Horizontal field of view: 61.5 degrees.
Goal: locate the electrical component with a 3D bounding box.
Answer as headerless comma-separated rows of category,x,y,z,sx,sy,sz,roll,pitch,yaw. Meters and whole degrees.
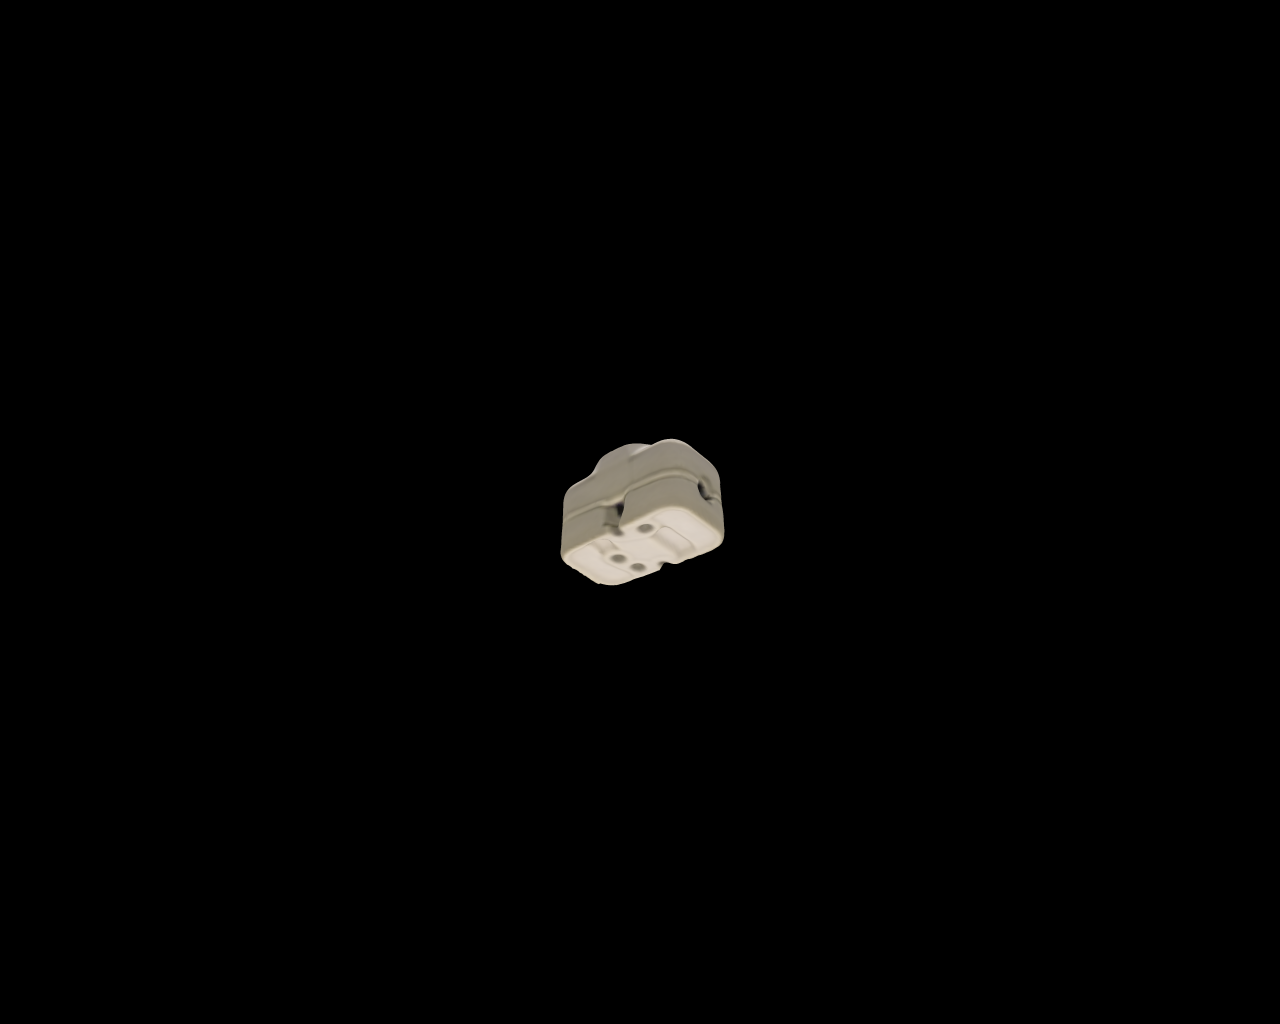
electrical component,0.001,-0.003,0.650,0.095,0.059,0.053,-24,-41,31
